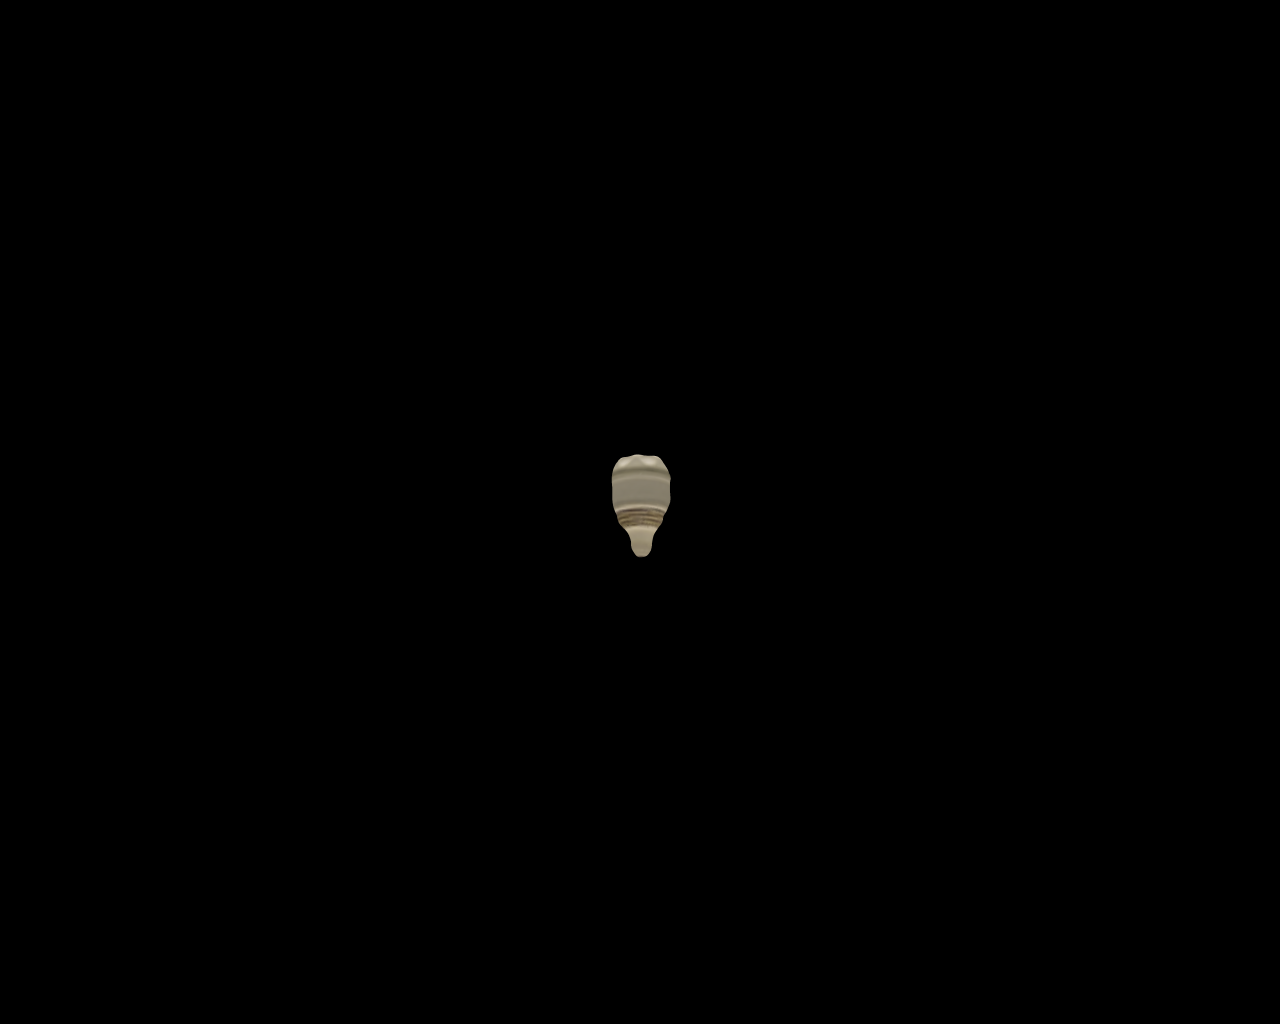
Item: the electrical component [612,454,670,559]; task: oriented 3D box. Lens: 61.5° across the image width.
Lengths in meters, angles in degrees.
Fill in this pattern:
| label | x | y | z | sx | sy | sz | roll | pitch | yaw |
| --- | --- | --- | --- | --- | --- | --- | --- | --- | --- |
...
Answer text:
| label | x | y | z | sx | sy | sz | roll | pitch | yaw |
| --- | --- | --- | --- | --- | --- | --- | --- | --- | --- |
| electrical component | 0.001 | -0.003 | 0.650 | 0.035 | 0.061 | 0.035 | 0 | -12 | 0 |
